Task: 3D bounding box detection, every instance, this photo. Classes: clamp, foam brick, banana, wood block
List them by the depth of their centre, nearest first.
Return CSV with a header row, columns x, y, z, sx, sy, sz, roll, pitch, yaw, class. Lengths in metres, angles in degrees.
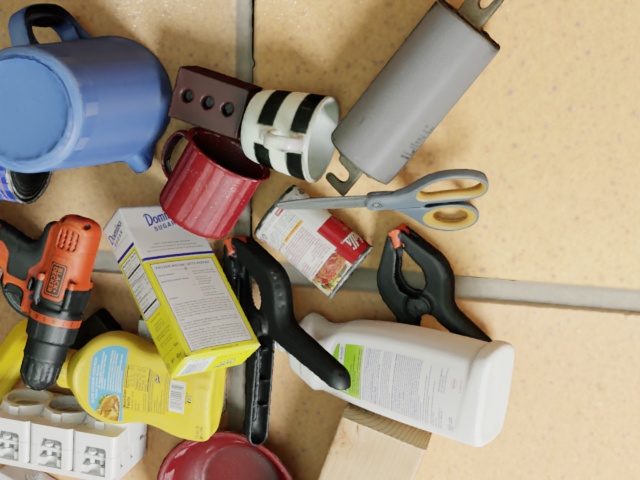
x,y,z,sx,sy,sz,roll,pitch,yaw,class
-0.046,0.087,1.069,0.165,0.036,0.210,-31,69,44,clamp
0.097,0.072,1.071,0.120,0.039,0.171,-27,90,19,clamp
-0.105,-0.140,1.073,0.078,0.051,0.053,19,105,10,foam brick
0.038,0.273,1.099,0.091,0.090,0.206,21,105,9,wood block
-0.346,0.145,1.183,0.037,0.069,0.198,27,114,-22,banana

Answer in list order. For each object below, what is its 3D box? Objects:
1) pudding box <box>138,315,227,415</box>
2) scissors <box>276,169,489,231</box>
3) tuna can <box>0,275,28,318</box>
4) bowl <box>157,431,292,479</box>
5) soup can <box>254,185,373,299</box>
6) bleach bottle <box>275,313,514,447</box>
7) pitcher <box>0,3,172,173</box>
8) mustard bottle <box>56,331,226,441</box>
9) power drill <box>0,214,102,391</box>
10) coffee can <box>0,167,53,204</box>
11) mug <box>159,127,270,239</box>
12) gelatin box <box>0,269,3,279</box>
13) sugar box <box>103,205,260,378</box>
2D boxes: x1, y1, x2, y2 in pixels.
x,y,z,sx,sy,sz,roll,pitch,yaw,class
-0.148,0.133,1.146,0.090,0.039,0.113,3,104,13,pudding box
0.068,-0.029,1.038,0.202,0.096,0.016,-11,53,17,scissors
-0.306,0.044,1.171,0.086,0.033,0.086,3,102,14,tuna can
-0.093,0.273,1.151,0.162,0.055,0.162,3,102,14,bowl
-0.007,0.001,1.068,0.102,0.068,0.069,39,108,5,soup can
0.060,0.118,1.049,0.251,0.067,0.102,15,106,32,bleach bottle
-0.240,-0.138,1.008,0.149,0.242,0.145,19,101,4,pitcher
-0.196,0.145,1.107,0.192,0.058,0.096,8,101,11,mustard bottle
-0.326,0.044,1.093,0.188,0.057,0.184,18,93,10,power drill
-0.365,-0.097,1.122,0.140,0.102,0.103,8,103,13,coffee can
-0.118,-0.062,1.077,0.117,0.093,0.082,41,113,20,mug
-0.381,0.018,1.171,0.089,0.030,0.073,37,109,35,gelatin box
-0.140,0.047,1.067,0.048,0.093,0.176,-48,61,36,sugar box
